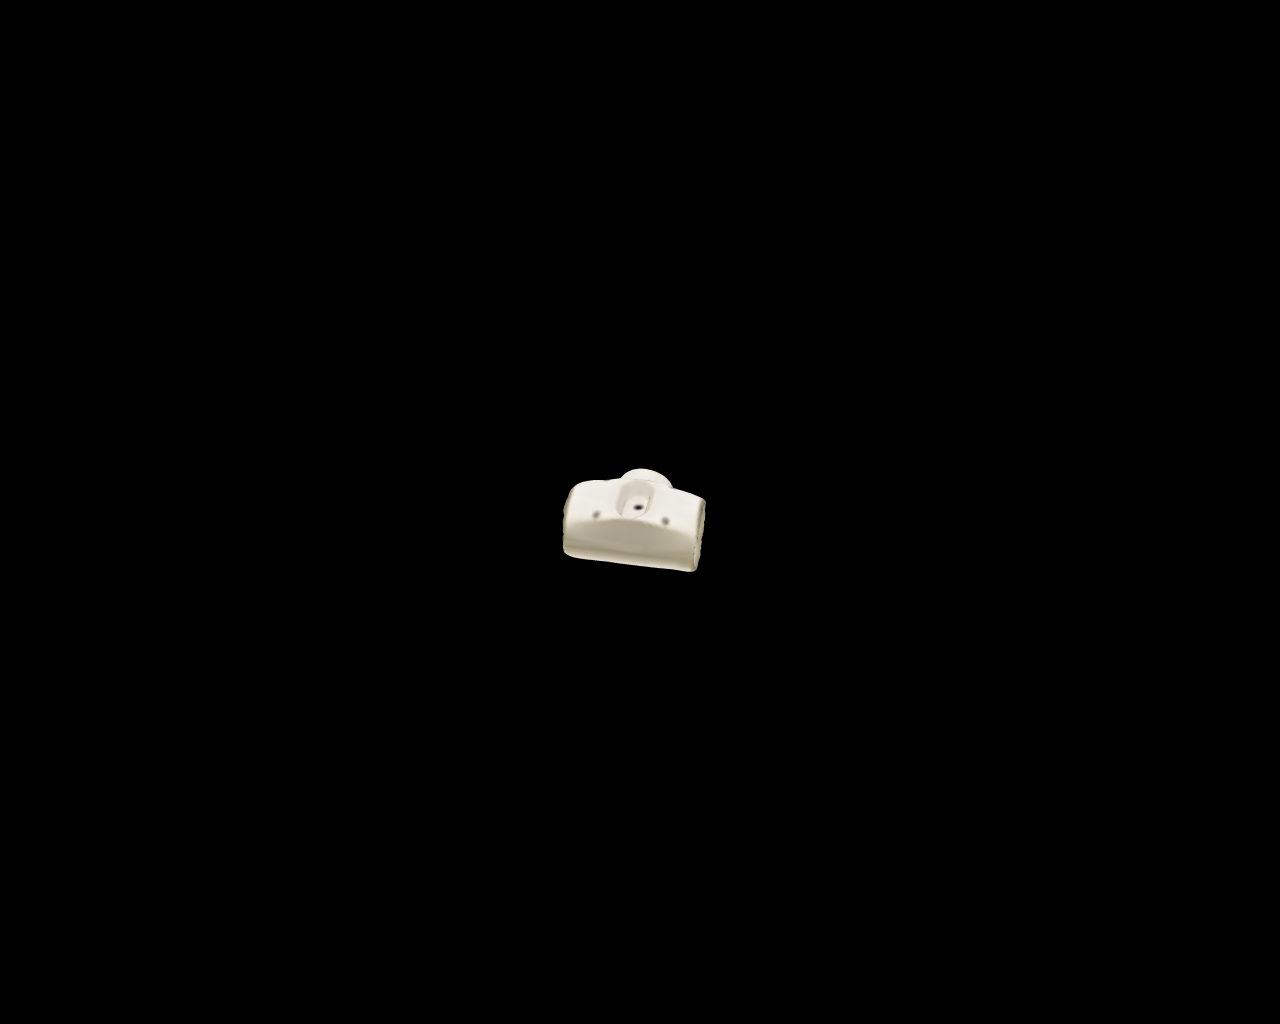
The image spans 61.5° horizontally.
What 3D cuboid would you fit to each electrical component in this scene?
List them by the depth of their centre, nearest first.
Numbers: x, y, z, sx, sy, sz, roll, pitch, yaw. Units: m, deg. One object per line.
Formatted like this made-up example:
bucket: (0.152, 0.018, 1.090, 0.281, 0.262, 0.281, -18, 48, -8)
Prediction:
electrical component: (0.001, -0.003, 0.650, 0.077, 0.043, 0.079, 7, 40, 9)
